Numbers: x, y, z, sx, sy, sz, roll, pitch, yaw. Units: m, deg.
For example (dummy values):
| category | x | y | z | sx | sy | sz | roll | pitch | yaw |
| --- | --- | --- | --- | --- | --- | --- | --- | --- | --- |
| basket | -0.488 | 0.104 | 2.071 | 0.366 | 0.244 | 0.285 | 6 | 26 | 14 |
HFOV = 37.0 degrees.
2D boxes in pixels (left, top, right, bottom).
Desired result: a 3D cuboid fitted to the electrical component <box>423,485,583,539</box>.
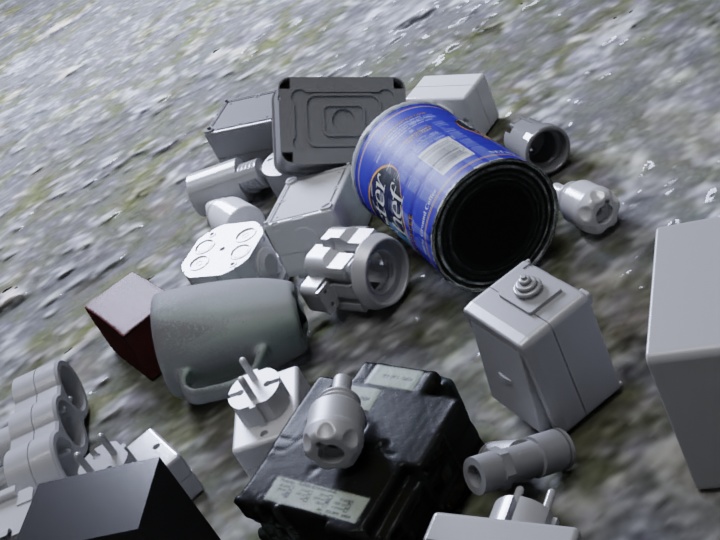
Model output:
| category | x | y | z | sx | sy | sz | roll | pitch | yaw |
| --- | --- | --- | --- | --- | --- | --- | --- | --- | --- |
| electrical component | 0.083 | 0.146 | 0.572 | 0.083 | 0.047 | 0.075 | -2 | 41 | 32 |

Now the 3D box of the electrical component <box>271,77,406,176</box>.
| category | x | y | z | sx | sy | sz | roll | pitch | yaw |
| --- | --- | --- | --- | --- | --- | --- | --- | --- | --- |
| electrical component | -0.018 | -0.124 | 0.935 | 0.113 | 0.078 | 0.057 | -2 | -5 | -10 |

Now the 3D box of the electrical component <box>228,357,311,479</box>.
| category | x | y | z | sx | sy | sz | roll | pitch | yaw |
| --- | --- | --- | --- | --- | --- | --- | --- | --- | --- |
| electrical component | -0.063 | 0.091 | 0.717 | 0.047 | 0.076 | 0.065 | -19 | 34 | 11 |

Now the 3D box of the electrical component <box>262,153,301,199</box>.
| category | x | y | z | sx | sy | sz | roll | pitch | yaw |
| --- | --- | --- | --- | --- | --- | --- | --- | --- | --- |
| electrical component | -0.033 | -0.126 | 0.990 | 0.138 | 0.073 | 0.052 | -38 | 35 | -16 |

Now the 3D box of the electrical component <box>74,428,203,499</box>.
| category | x | y | z | sx | sy | sz | roll | pitch | yaw |
| --- | --- | --- | --- | --- | --- | --- | --- | --- | --- |
| electrical component | -0.163 | 0.141 | 0.720 | 0.083 | 0.075 | 0.047 | -40 | 36 | -19 |

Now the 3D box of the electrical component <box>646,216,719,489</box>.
| category | x | y | z | sx | sy | sz | roll | pitch | yaw |
| --- | --- | --- | --- | --- | --- | --- | --- | --- | --- |
| electrical component | 0.197 | 0.043 | 0.579 | 0.056 | 0.108 | 0.108 | -11 | 37 | 27 |

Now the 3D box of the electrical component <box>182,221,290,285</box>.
| category | x | y | z | sx | sy | sz | roll | pitch | yaw |
| --- | --- | --- | --- | --- | --- | --- | --- | --- | --- |
| electrical component | -0.103 | 0.001 | 0.888 | 0.080 | 0.051 | 0.080 | -18 | 35 | 13 |

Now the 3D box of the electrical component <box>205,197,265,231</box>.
| category | x | y | z | sx | sy | sz | roll | pitch | yaw |
| --- | --- | --- | --- | --- | --- | --- | --- | --- | --- |
| electrical component | -0.117 | -0.047 | 0.972 | 0.040 | 0.040 | 0.078 | -39 | 36 | -17 |

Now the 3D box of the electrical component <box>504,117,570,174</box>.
| category | x | y | z | sx | sy | sz | roll | pitch | yaw |
| --- | --- | --- | --- | --- | --- | --- | --- | --- | --- |
| electrical component | 0.142 | -0.103 | 0.874 | 0.040 | 0.040 | 0.046 | -31 | 28 | -6 |

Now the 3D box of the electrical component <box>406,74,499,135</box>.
| category | x | y | z | sx | sy | sz | roll | pitch | yaw |
| --- | --- | --- | --- | --- | --- | --- | --- | --- | --- |
| electrical component | 0.073 | -0.132 | 0.951 | 0.066 | 0.047 | 0.076 | 6 | 45 | 39 |

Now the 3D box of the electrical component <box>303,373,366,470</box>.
| category | x | y | z | sx | sy | sz | roll | pitch | yaw |
| --- | --- | --- | --- | --- | --- | --- | --- | --- | --- |
| electrical component | -0.013 | 0.085 | 0.628 | 0.035 | 0.035 | 0.061 | -15 | 34 | 17 |

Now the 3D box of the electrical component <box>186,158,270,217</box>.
| category | x | y | z | sx | sy | sz | roll | pitch | yaw |
| --- | --- | --- | --- | --- | --- | --- | --- | --- | --- |
| electrical component | -0.118 | -0.083 | 1.017 | 0.081 | 0.043 | 0.043 | -17 | 35 | 14 |

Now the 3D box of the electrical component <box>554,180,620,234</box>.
| category | x | y | z | sx | sy | sz | roll | pitch | yaw |
| --- | --- | --- | --- | --- | --- | --- | --- | --- | --- |
| electrical component | 0.162 | -0.050 | 0.794 | 0.035 | 0.035 | 0.061 | -34 | 32 | -11 |

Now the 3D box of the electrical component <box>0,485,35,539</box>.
| category | x | y | z | sx | sy | sz | roll | pitch | yaw |
| --- | --- | --- | --- | --- | --- | --- | --- | --- | --- |
| electrical component | -0.258 | 0.197 | 0.720 | 0.121 | 0.063 | 0.078 | -23 | 34 | 5 |

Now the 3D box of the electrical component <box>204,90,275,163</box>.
| category | x | y | z | sx | sy | sz | roll | pitch | yaw |
| --- | --- | --- | --- | --- | --- | --- | --- | --- | --- |
| electrical component | -0.091 | -0.134 | 1.052 | 0.096 | 0.061 | 0.061 | -7 | 38 | 27 |

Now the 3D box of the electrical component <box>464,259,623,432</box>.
| category | x | y | z | sx | sy | sz | roll | pitch | yaw |
| --- | --- | --- | --- | --- | --- | --- | --- | --- | --- |
| electrical component | 0.106 | 0.044 | 0.649 | 0.061 | 0.096 | 0.062 | -36 | 35 | -13 |

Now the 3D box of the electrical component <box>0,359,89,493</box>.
| category | x | y | z | sx | sy | sz | roll | pitch | yaw |
| --- | --- | --- | --- | --- | --- | --- | --- | --- | --- |
| electrical component | -0.251 | 0.131 | 0.812 | 0.074 | 0.052 | 0.138 | -25 | 34 | 3 |

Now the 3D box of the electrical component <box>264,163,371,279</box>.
| category | x | y | z | sx | sy | sz | roll | pitch | yaw |
| --- | --- | --- | --- | --- | --- | --- | --- | --- | --- |
| electrical component | -0.031 | -0.042 | 0.895 | 0.062 | 0.061 | 0.096 | -13 | 28 | 20 |

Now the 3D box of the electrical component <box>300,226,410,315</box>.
| category | x | y | z | sx | sy | sz | roll | pitch | yaw |
| --- | --- | --- | --- | --- | --- | --- | --- | --- | --- |
| electrical component | 0.000 | 0.000 | 0.815 | 0.057 | 0.058 | 0.078 | 5 | 45 | 42 |
